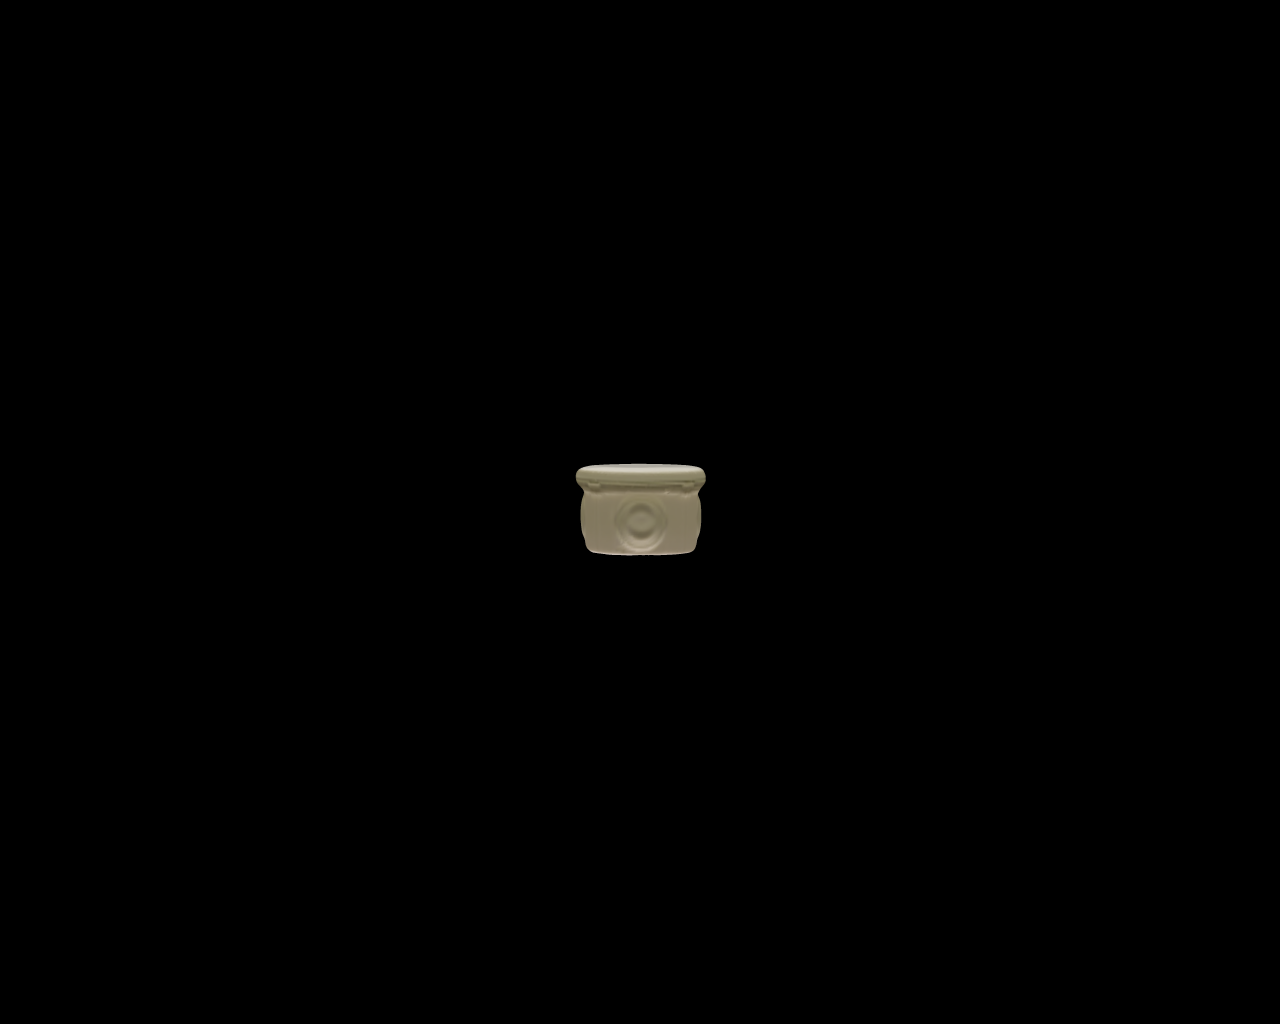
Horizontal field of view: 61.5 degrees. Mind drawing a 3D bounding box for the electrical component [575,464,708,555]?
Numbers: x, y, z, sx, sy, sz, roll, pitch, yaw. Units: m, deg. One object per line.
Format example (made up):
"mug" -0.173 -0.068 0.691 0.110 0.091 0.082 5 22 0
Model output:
"electrical component" 0.001 -0.003 0.650 0.080 0.051 0.080 0 5 0
